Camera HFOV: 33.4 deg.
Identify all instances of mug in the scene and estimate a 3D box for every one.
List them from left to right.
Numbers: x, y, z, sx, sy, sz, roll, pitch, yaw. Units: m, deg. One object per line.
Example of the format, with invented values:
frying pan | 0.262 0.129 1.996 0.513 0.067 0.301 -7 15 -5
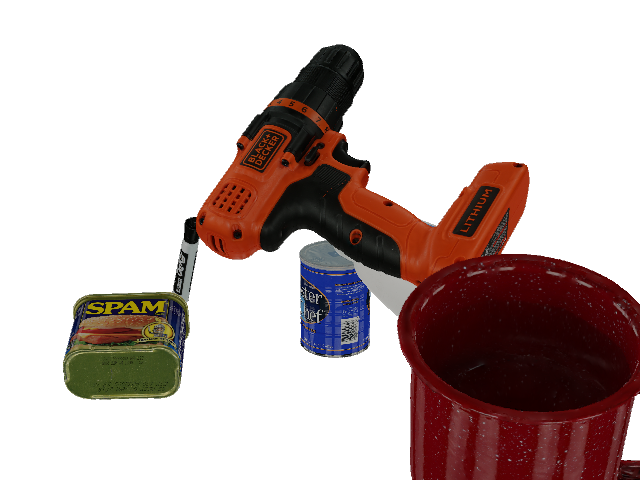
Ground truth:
mug | 0.087 0.066 0.407 0.117 0.081 0.093 6 36 11

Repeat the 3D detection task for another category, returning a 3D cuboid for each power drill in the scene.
power drill | 0.036 -0.041 0.700 0.188 0.184 0.057 21 -28 22

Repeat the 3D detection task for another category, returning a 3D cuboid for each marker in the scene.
marker | -0.142 0.021 1.135 0.020 0.121 0.020 9 43 -9

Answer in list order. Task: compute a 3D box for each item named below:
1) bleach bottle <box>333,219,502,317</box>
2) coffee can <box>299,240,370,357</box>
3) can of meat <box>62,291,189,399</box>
bleach bottle | 0.073 0.020 0.929 0.102 0.068 0.251 -14 22 -23
coffee can | 0.021 0.082 1.526 0.103 0.140 0.103 0 21 0
can of meat | -0.166 0.090 0.913 0.102 0.057 0.084 -1 29 -2
